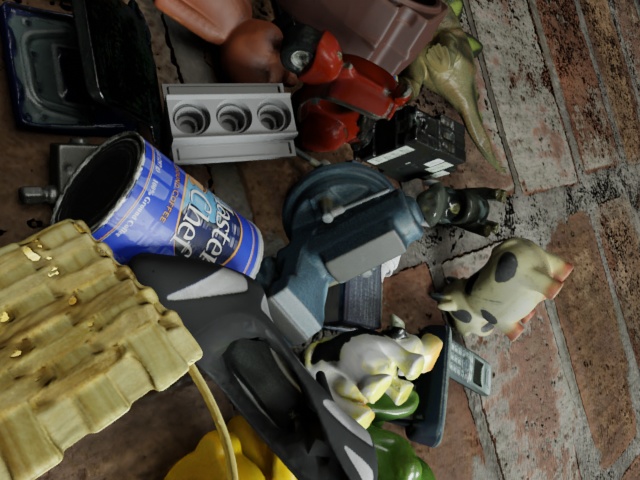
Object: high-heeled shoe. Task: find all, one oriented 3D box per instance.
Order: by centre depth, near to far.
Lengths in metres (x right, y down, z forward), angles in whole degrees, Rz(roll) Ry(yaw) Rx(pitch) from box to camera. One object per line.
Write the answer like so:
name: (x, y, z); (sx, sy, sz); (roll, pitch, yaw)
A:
high-heeled shoe: (-0.049, 0.116, 0.404); (0.248, 0.086, 0.145); (38, 22, -30)

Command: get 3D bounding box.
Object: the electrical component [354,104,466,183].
electrical component: (0.130, -0.126, 0.735); (0.134, 0.115, 0.058); (14, 73, -39)

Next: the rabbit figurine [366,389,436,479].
rabbit figurine: (0.050, 0.215, 0.570); (0.170, 0.121, 0.159); (54, 43, 3)

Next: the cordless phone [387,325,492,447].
cordless phone: (0.171, 0.202, 0.707); (0.184, 0.089, 0.146); (31, 58, -38)

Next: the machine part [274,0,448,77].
machine part: (0.051, -0.305, 0.666); (0.201, 0.087, 0.201); (39, 37, 0)

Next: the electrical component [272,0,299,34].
electrical component: (-0.023, -0.262, 0.679); (0.075, 0.048, 0.119); (-6, 84, -44)

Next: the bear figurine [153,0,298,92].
bear figurine: (-0.088, -0.236, 0.559); (0.120, 0.132, 0.195); (-45, 104, -30)

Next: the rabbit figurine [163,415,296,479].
rabbit figurine: (-0.062, 0.238, 0.478); (0.173, 0.122, 0.162); (39, 44, -46)

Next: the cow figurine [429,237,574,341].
cow figurine: (0.236, 0.071, 0.740); (0.127, 0.194, 0.085); (41, 50, 18)

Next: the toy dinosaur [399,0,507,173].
toy dinosaur: (0.190, -0.295, 0.850); (0.198, 0.105, 0.470); (-39, 110, -45)

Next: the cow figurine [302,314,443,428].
cow figurine: (0.059, 0.126, 0.571); (0.167, 0.098, 0.068); (-11, 128, -51)

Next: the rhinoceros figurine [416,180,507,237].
rhinoceros figurine: (0.206, -0.052, 0.792); (0.190, 0.112, 0.073); (-3, 109, -56)

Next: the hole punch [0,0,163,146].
hole punch: (-0.202, -0.148, 0.466); (0.115, 0.092, 0.142); (3, 73, -76)

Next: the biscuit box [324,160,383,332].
biscuit box: (0.036, 0.007, 0.649); (0.062, 0.059, 0.202); (20, 66, -37)

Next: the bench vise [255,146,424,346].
bench vise: (-0.008, -0.008, 0.559); (0.128, 0.223, 0.241); (41, 23, -28)

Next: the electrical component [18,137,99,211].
electrical component: (-0.204, -0.055, 0.455); (0.094, 0.021, 0.063); (-8, 106, -43)

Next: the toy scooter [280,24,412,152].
toy scooter: (0.027, -0.150, 0.587); (0.135, 0.183, 0.075); (17, 69, 6)
